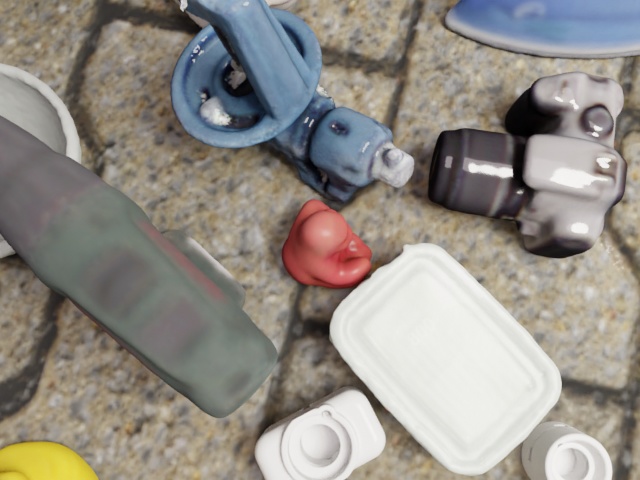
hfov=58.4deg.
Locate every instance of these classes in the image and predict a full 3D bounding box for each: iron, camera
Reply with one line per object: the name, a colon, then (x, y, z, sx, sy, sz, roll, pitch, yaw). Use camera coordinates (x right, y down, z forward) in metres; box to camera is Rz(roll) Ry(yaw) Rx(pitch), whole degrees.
iron: (0.241, -0.231, 0.469, 0.258, 0.141, 0.118, -9, 80, -1)
camera: (0.163, -0.068, 0.462, 0.136, 0.101, 0.143, 10, 80, 2)

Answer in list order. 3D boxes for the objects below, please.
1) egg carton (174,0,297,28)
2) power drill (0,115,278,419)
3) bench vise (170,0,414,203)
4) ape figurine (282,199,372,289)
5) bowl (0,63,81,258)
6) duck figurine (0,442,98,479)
egg carton: (-0.091, -0.248, 0.512, 0.150, 0.069, 0.107, 44, 83, 7)
power drill: (-0.123, 0.023, 0.395, 0.229, 0.208, 0.076, 41, 83, 7)
bench vise: (-0.022, -0.119, 0.413, 0.207, 0.220, 0.121, 14, 81, 3)
ape figurine: (0.004, 0.002, 0.457, 0.076, 0.092, 0.078, -16, 80, -2)
bowl: (-0.272, -0.057, 0.479, 0.167, 0.075, 0.167, 0, 80, 1)
duck figurine: (-0.222, 0.198, 0.428, 0.104, 0.086, 0.077, 24, 81, 5)
